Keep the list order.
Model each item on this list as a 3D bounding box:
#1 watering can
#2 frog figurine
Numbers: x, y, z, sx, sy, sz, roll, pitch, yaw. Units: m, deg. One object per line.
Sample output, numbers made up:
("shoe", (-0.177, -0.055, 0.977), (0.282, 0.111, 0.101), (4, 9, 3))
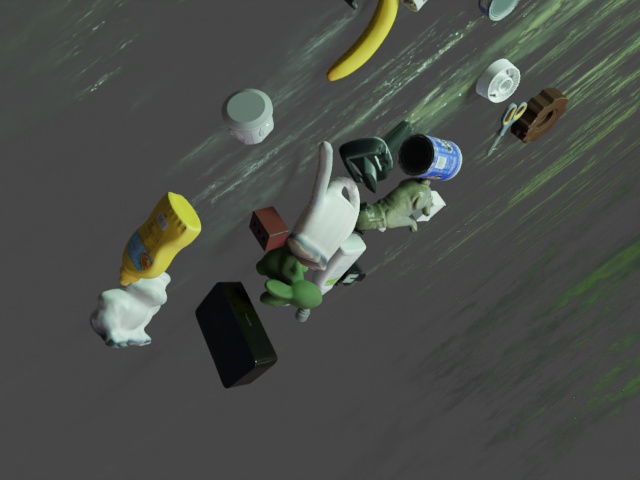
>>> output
("watering can", (0.003, -0.057, 1.138), (0.226, 0.105, 0.342), (-57, 154, -11))
("frog figurine", (-0.377, 0.124, 1.028), (0.136, 0.123, 0.160), (21, 82, -49))
